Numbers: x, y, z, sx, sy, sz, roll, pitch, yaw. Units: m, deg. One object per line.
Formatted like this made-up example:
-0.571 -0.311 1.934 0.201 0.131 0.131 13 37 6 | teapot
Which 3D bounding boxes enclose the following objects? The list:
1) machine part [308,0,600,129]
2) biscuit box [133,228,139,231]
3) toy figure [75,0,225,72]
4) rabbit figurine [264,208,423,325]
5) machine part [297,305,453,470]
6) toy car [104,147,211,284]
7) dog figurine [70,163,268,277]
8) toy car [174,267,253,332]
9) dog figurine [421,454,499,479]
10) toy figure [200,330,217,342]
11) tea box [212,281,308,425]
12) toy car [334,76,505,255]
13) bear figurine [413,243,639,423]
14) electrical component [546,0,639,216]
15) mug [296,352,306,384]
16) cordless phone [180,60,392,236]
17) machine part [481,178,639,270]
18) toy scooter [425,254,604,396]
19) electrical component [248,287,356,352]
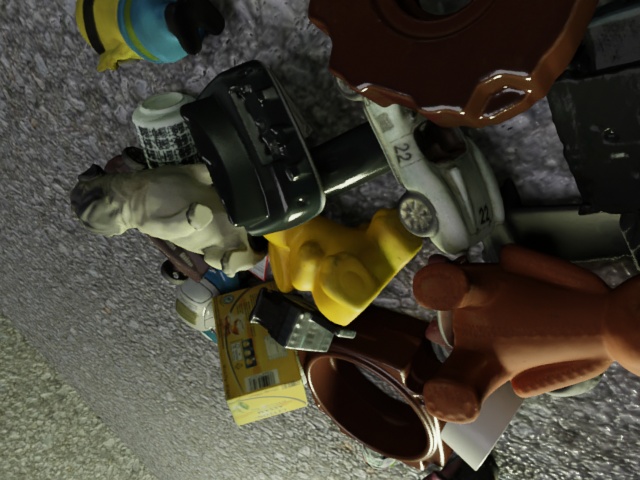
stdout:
0.077 -0.156 0.320 0.180 0.056 0.179 2 95 28 | machine part
-0.239 -0.044 0.790 0.203 0.059 0.062 20 135 31 | biscuit box
-0.177 -0.225 0.547 0.180 0.082 0.089 13 121 42 | toy figure
-0.001 -0.002 0.569 0.173 0.122 0.162 42 159 1 | rabbit figurine
0.077 0.184 0.681 0.201 0.087 0.201 13 134 36 | machine part
-0.215 -0.029 0.696 0.202 0.053 0.089 51 123 13 | toy car
-0.166 -0.023 0.616 0.191 0.121 0.172 -3 137 28 | dog figurine
-0.165 0.083 0.805 0.109 0.103 0.161 34 144 14 | toy car
0.163 0.369 0.707 0.109 0.191 0.219 35 158 24 | dog figurine
-0.154 0.158 0.901 0.154 0.064 0.057 45 126 7 | toy figure
-0.083 0.144 0.713 0.170 0.098 0.068 -108 7 -47 | tea box
0.077 -0.086 0.415 0.056 0.073 0.201 -18 100 55 | toy car
0.181 0.065 0.367 0.196 0.132 0.120 0 97 41 | bear figurine
0.208 -0.083 0.329 0.115 0.058 0.134 -5 121 44 | electrical component
-0.045 0.188 0.784 0.110 0.107 0.080 -16 114 52 | mug
-0.011 -0.096 0.466 0.089 0.184 0.146 -43 -71 -85 | cordless phone
0.187 -0.010 0.434 0.139 0.039 0.084 2 121 44 | machine part
0.165 0.070 0.503 0.184 0.075 0.135 -3 119 49 | toy scooter
-0.015 0.097 0.606 0.119 0.074 0.047 25 96 40 | electrical component
